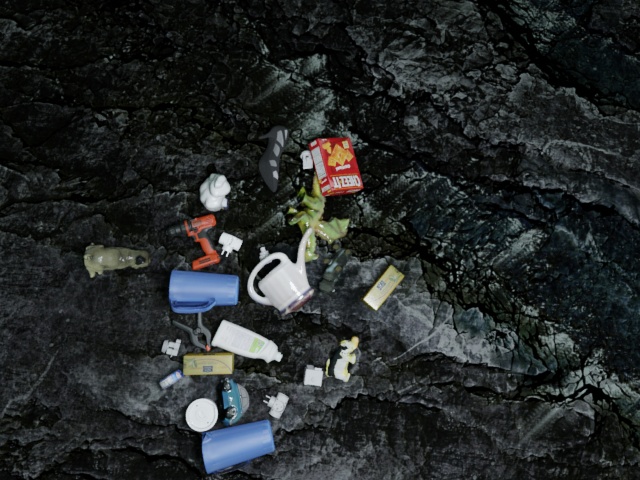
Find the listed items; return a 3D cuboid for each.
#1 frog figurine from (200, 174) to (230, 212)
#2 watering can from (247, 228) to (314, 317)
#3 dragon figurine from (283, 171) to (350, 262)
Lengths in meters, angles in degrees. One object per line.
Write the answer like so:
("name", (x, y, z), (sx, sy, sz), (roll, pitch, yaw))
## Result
("frog figurine", (-0.391, -0.180, 1.902), (0.122, 0.158, 0.138), (11, 81, -2))
("watering can", (-0.106, 0.131, 1.877), (0.345, 0.105, 0.224), (-39, 88, 13))
("dragon figurine", (0.006, -0.099, 1.972), (0.241, 0.121, 0.415), (35, 73, -17))
